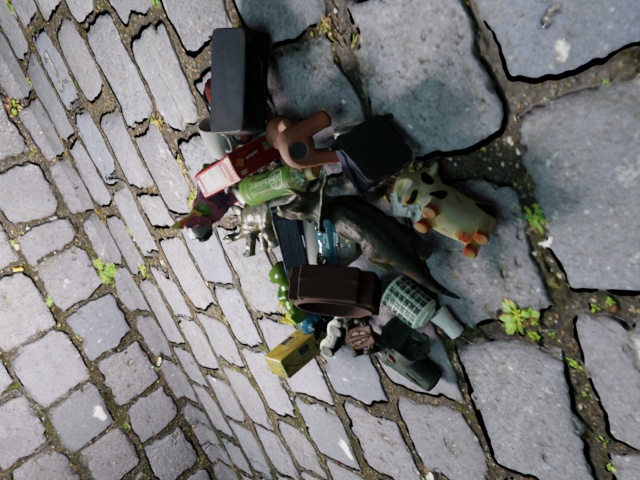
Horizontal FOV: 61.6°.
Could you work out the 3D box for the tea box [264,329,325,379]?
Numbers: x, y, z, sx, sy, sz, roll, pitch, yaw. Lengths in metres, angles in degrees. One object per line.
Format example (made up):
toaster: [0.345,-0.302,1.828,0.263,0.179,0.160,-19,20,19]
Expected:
tea box: [-0.070,0.330,1.604,0.098,0.169,0.068,-3,117,51]

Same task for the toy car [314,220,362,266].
toy car: [0.053,0.001,1.243,0.103,0.109,0.161,12,119,31]

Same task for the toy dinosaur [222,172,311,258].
toy dinosaur: [-0.136,-0.077,1.410,0.472,0.105,0.198,-23,95,45]

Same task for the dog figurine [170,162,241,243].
dog figurine: [-0.333,-0.103,1.525,0.109,0.219,0.191,-1,117,40]

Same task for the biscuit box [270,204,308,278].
biscuit box: [-0.073,0.006,1.327,0.059,0.063,0.202,-107,5,-49]

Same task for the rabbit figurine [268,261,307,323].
rabbit figurine: [-0.076,0.113,1.483,0.159,0.121,0.170,47,168,54]

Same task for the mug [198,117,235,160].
mug: [-0.263,-0.266,1.439,0.110,0.081,0.107,27,148,31]

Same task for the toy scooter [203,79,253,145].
toy scooter: [-0.208,-0.328,1.314,0.135,0.075,0.183,-18,106,56]

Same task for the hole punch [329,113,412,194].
hole punch: [0.097,-0.161,1.025,0.116,0.142,0.092,56,169,11]

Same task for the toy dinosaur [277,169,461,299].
toy dinosaur: [0.101,-0.015,1.070,0.405,0.192,0.131,31,96,25]

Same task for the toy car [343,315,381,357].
toy car: [0.093,0.231,1.270,0.202,0.053,0.089,121,136,-75]

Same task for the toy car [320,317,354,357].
toy car: [0.049,0.254,1.474,0.056,0.073,0.201,41,144,21]

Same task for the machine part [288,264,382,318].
machine part: [0.038,0.123,1.248,0.202,0.087,0.200,4,163,14]

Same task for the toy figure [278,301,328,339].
toy figure: [-0.049,0.215,1.564,0.180,0.082,0.089,27,118,47]

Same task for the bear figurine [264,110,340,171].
bear figurine: [-0.047,-0.227,1.170,0.196,0.132,0.120,-117,8,-61]

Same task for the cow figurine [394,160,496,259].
cow figurine: [0.223,-0.066,0.964,0.195,0.127,0.085,30,141,13]

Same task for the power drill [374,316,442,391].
power drill: [0.182,0.257,1.272,0.232,0.086,0.207,35,154,23]

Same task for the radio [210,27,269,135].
radio: [-0.180,-0.348,1.192,0.131,0.073,0.229,13,106,44]

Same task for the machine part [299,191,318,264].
machine part: [-0.003,-0.004,1.321,0.079,0.079,0.242,20,131,42]
